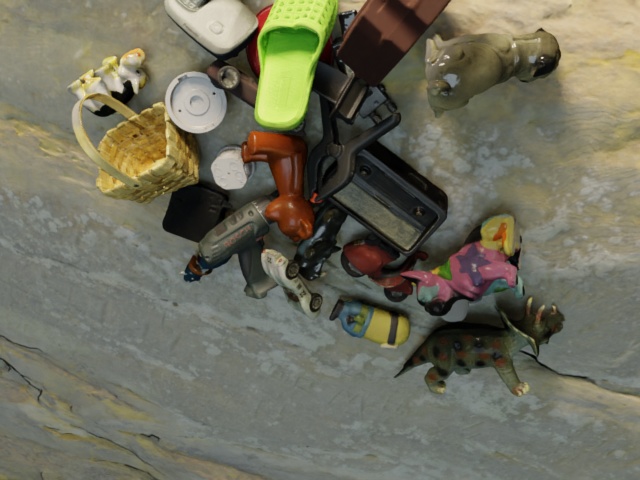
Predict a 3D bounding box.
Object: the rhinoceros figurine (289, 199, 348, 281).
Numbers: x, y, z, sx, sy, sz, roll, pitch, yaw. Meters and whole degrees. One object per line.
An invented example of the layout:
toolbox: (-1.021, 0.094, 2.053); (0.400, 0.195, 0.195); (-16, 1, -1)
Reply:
rhinoceros figurine: (-0.002, -0.003, 1.093); (0.073, 0.112, 0.190); (36, 116, 29)

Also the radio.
radio: (0.125, -0.085, 1.019); (0.229, 0.073, 0.131); (35, 124, -11)

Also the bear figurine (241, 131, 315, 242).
bear figurine: (-0.076, -0.093, 1.000); (0.132, 0.120, 0.195); (0, 90, -17)

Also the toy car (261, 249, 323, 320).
toy car: (-0.057, 0.091, 1.105); (0.074, 0.056, 0.201); (24, 155, 44)

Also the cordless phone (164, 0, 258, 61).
cordless phone: (-0.149, -0.399, 0.859); (0.146, 0.089, 0.184); (42, 117, 6)

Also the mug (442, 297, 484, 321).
mug: (0.287, 0.119, 1.124); (0.110, 0.081, 0.107); (-9, 133, 11)

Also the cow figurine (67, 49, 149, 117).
cow figurine: (-0.378, -0.287, 1.005); (0.167, 0.068, 0.098); (-15, 125, 26)

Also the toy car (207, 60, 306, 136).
toy car: (-0.105, -0.246, 0.940); (0.202, 0.089, 0.053); (29, 91, -23)

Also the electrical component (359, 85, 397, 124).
electrical component: (0.088, -0.249, 0.948); (0.094, 0.021, 0.063); (44, 122, -15)

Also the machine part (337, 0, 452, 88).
machine part: (0.121, -0.329, 0.756); (0.087, 0.201, 0.201); (39, 79, -6)

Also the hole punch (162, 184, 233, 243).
hole punch: (-0.257, -0.061, 1.133); (0.142, 0.092, 0.115); (21, 97, 2)

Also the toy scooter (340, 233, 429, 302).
toy scooter: (0.141, 0.044, 1.105); (0.184, 0.075, 0.135); (35, 125, -15)

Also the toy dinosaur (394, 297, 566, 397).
toy dinosaur: (0.322, 0.234, 1.172); (0.405, 0.131, 0.192); (-12, 108, 25)

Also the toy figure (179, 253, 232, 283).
toy figure: (-0.257, 0.051, 1.216); (0.154, 0.058, 0.064); (-31, 106, 34)

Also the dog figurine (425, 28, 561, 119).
dog figurine: (0.263, -0.260, 0.813); (0.191, 0.172, 0.121); (-1, 135, 22)

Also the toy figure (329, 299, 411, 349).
toy figure: (0.115, 0.184, 1.204); (0.180, 0.082, 0.089); (26, 128, -2)

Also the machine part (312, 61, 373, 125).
machine part: (0.012, -0.252, 0.878); (0.139, 0.039, 0.084); (33, 85, -8)

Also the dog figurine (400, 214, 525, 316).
dog figurine: (0.270, 0.049, 1.030); (0.219, 0.191, 0.108); (-5, 161, 25)

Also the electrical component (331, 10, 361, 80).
electrical component: (0.057, -0.320, 0.891); (0.075, 0.048, 0.119); (-8, 121, 18)

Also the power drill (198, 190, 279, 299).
power drill: (-0.121, 0.015, 1.117); (0.232, 0.086, 0.207); (-29, 136, -10)
